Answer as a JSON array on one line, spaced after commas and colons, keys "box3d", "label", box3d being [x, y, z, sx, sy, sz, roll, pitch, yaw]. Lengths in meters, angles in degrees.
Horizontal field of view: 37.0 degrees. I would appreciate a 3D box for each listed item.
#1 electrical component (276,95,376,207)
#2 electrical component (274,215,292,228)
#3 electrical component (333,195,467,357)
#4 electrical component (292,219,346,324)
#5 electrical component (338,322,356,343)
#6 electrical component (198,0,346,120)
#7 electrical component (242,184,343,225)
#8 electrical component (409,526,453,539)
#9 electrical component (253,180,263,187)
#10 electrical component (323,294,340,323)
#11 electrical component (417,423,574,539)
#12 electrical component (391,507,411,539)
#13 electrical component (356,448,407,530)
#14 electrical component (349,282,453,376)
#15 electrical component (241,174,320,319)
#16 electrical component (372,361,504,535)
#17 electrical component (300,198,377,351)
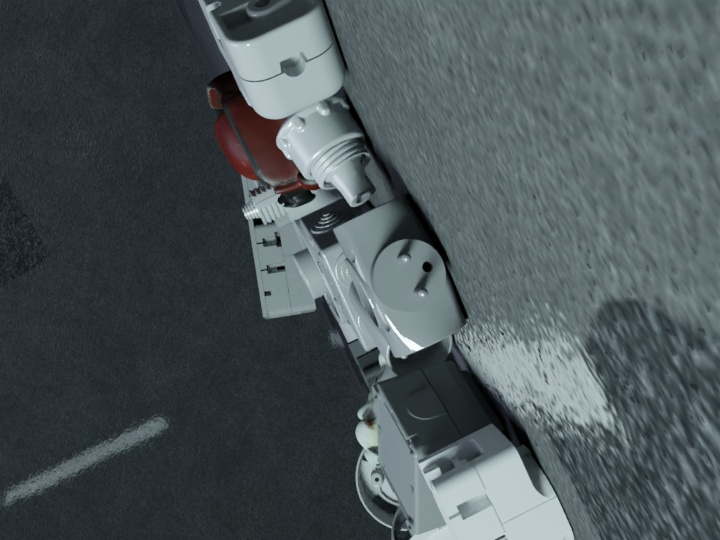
[{"box3d": [-0.015, -0.065, 0.615, 0.062, 0.048, 0.048, 56, 173, 15], "label": "electrical component"}, {"box3d": [-0.074, -0.102, 0.951, 0.121, 0.063, 0.079, 65, 175, -7], "label": "electrical component"}, {"box3d": [0.023, 0.003, 0.557, 0.077, 0.044, 0.079, 64, 175, -2], "label": "electrical component"}, {"box3d": [-0.020, -0.007, 0.882, 0.108, 0.060, 0.108, 63, 175, 9], "label": "electrical component"}, {"box3d": [0.007, 0.060, 1.056, 0.081, 0.043, 0.043, 65, 175, -14], "label": "electrical component"}, {"box3d": [-0.048, -0.127, 0.582, 0.095, 0.054, 0.059, 59, 174, 46], "label": "electrical component"}, {"box3d": [-0.054, -0.061, 0.836, 0.043, 0.081, 0.043, 63, 175, 9], "label": "electrical component"}, {"box3d": [0.082, 0.243, 0.845, 0.108, 0.108, 0.060, 64, -179, 7], "label": "electrical component"}, {"box3d": [-0.064, -0.095, 0.868, 0.044, 0.065, 0.044, 62, 175, 11], "label": "electrical component"}, {"box3d": [-0.009, 0.015, 0.962, 0.055, 0.047, 0.055, 63, 175, 9], "label": "electrical component"}, {"box3d": [0.078, 0.135, 0.583, 0.089, 0.056, 0.050, 65, 175, -11], "label": "electrical component"}, {"box3d": [0.077, 0.243, 0.964, 0.064, 0.099, 0.099, 79, 166, -48], "label": "electrical component"}, {"box3d": [0.046, 0.202, 1.067, 0.099, 0.099, 0.064, 64, -178, 0], "label": "electrical component"}, {"box3d": [0.019, 0.016, 0.673, 0.079, 0.043, 0.077, 68, 174, -34], "label": "electrical component"}, {"box3d": [-0.081, -0.048, 1.085, 0.105, 0.060, 0.186, 133, 128, -85], "label": "electrical component"}, {"box3d": [0.048, 0.112, 0.659, 0.061, 0.061, 0.096, -121, 21, -45], "label": "electrical component"}, {"box3d": [0.000, 0.000, 0.767, 0.099, 0.048, 0.099, 66, 175, -23], "label": "electrical component"}]
